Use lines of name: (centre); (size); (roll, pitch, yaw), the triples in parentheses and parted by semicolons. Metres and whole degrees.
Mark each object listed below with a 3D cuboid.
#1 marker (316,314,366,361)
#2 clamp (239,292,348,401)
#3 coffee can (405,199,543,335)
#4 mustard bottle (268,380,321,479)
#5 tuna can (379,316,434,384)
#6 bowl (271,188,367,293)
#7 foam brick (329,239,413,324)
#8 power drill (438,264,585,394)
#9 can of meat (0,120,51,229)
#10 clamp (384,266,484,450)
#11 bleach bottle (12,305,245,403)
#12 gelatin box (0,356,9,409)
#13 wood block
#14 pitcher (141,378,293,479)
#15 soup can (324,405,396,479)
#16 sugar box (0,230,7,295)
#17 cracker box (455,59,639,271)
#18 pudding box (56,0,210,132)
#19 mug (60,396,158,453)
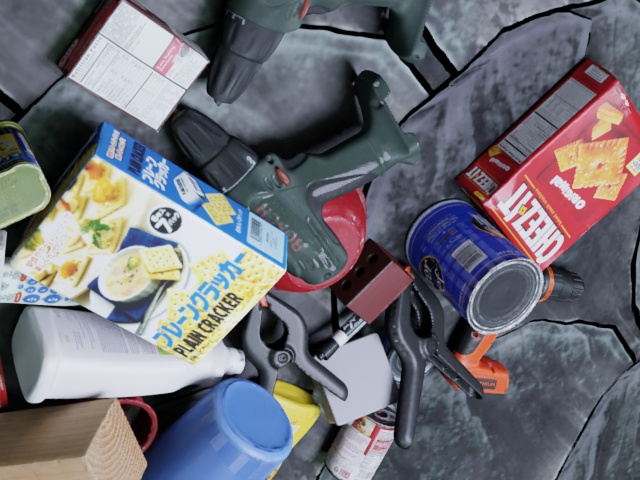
marker: (0.040, 0.102, 1.275); (0.121, 0.020, 0.020); (-42, 134, -22)
clamp: (-0.035, 0.133, 1.224); (0.120, 0.039, 0.171); (-14, 106, -17)
coffee can: (0.178, 0.029, 1.247); (0.102, 0.140, 0.103); (-15, 127, -21)
mustard bottle: (-0.086, 0.261, 1.306); (0.096, 0.058, 0.192); (22, 108, -45)
tuna can: (0.111, 0.140, 1.354); (0.086, 0.034, 0.086); (-15, 127, -21)
bowl: (-0.008, 0.001, 1.180); (0.161, 0.055, 0.162); (-15, 127, -21)
foam brick: (0.059, 0.049, 1.250); (0.078, 0.053, 0.051); (-46, 131, 4)
power drill: (0.245, 0.110, 1.398); (0.184, 0.057, 0.188); (10, 112, -30)
can of meat: (-0.299, -0.052, 0.957); (0.102, 0.084, 0.057); (-27, 130, -12)
clamp: (0.131, 0.131, 1.300); (0.164, 0.036, 0.210); (-14, 94, -44)
bleach bottle: (-0.190, 0.126, 1.127); (0.250, 0.103, 0.068); (9, 123, -34)
gelatin box: (-0.369, 0.147, 1.088); (0.089, 0.030, 0.073); (-14, 128, -22)
wood block: (-0.293, 0.231, 1.072); (0.206, 0.090, 0.091); (-10, 118, 17)
pitcher: (-0.133, 0.265, 1.195); (0.145, 0.149, 0.243); (44, 117, -1)
soup can: (0.056, 0.260, 1.380); (0.068, 0.069, 0.102); (11, 115, -35)
sugar box: (-0.379, 0.030, 0.968); (0.176, 0.048, 0.093); (7, 117, -15)
cracker box: (0.293, -0.084, 1.283); (0.214, 0.072, 0.164); (-43, 131, 3)
pudding box: (-0.171, -0.165, 0.986); (0.113, 0.039, 0.090); (31, 103, -38)
mug: (-0.243, 0.190, 1.153); (0.117, 0.082, 0.093); (-18, 128, -18)
